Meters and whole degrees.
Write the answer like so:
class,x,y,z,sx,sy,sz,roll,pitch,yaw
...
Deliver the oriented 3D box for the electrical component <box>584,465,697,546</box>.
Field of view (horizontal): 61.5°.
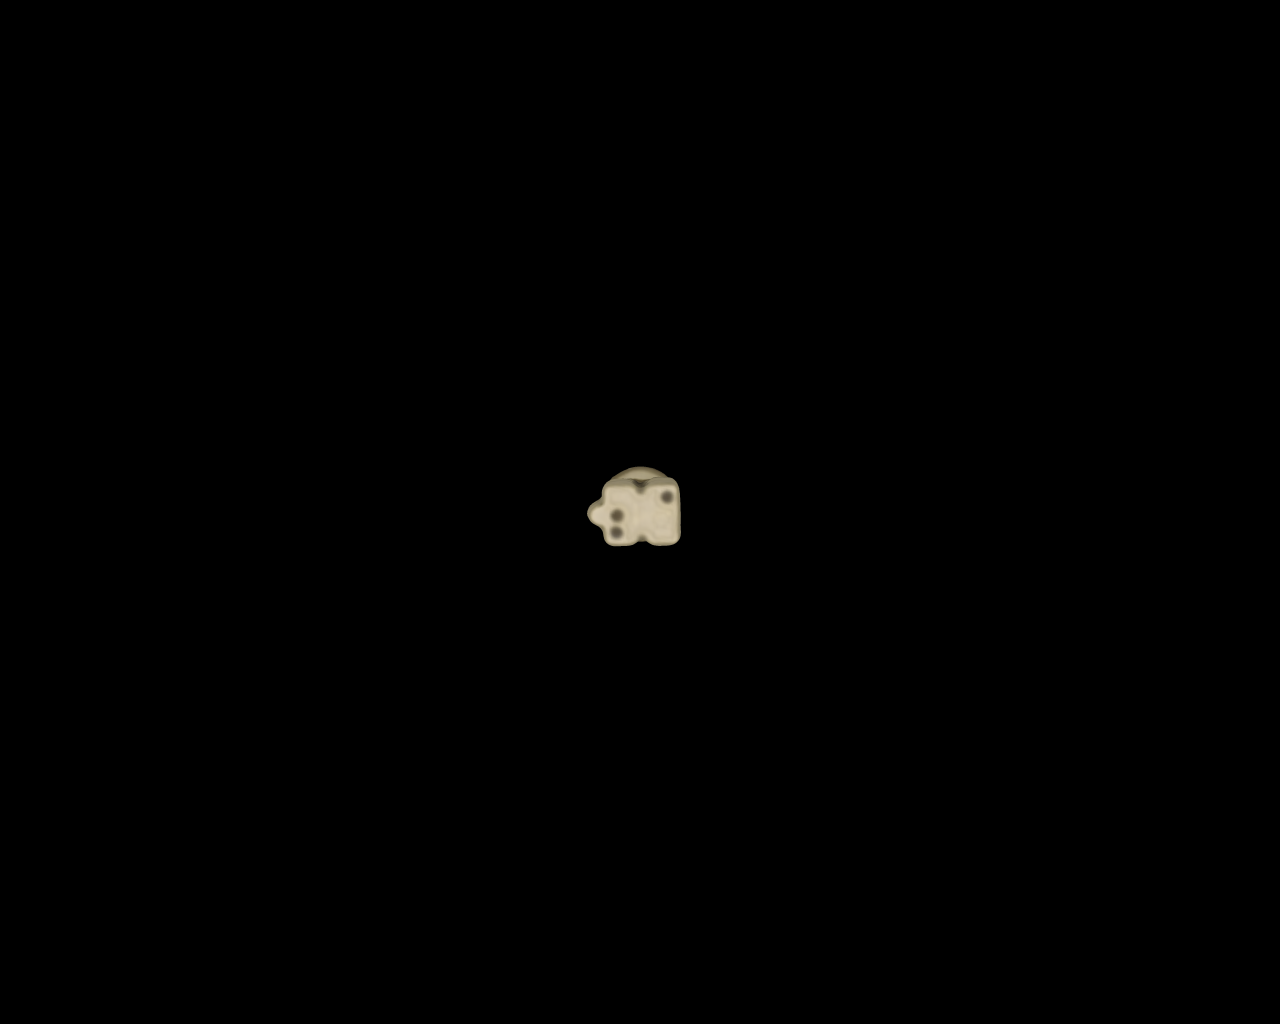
class,x,y,z,sx,sy,sz,roll,pitch,yaw
electrical component,0.001,-0.003,0.650,0.066,0.048,0.055,0,9,0
